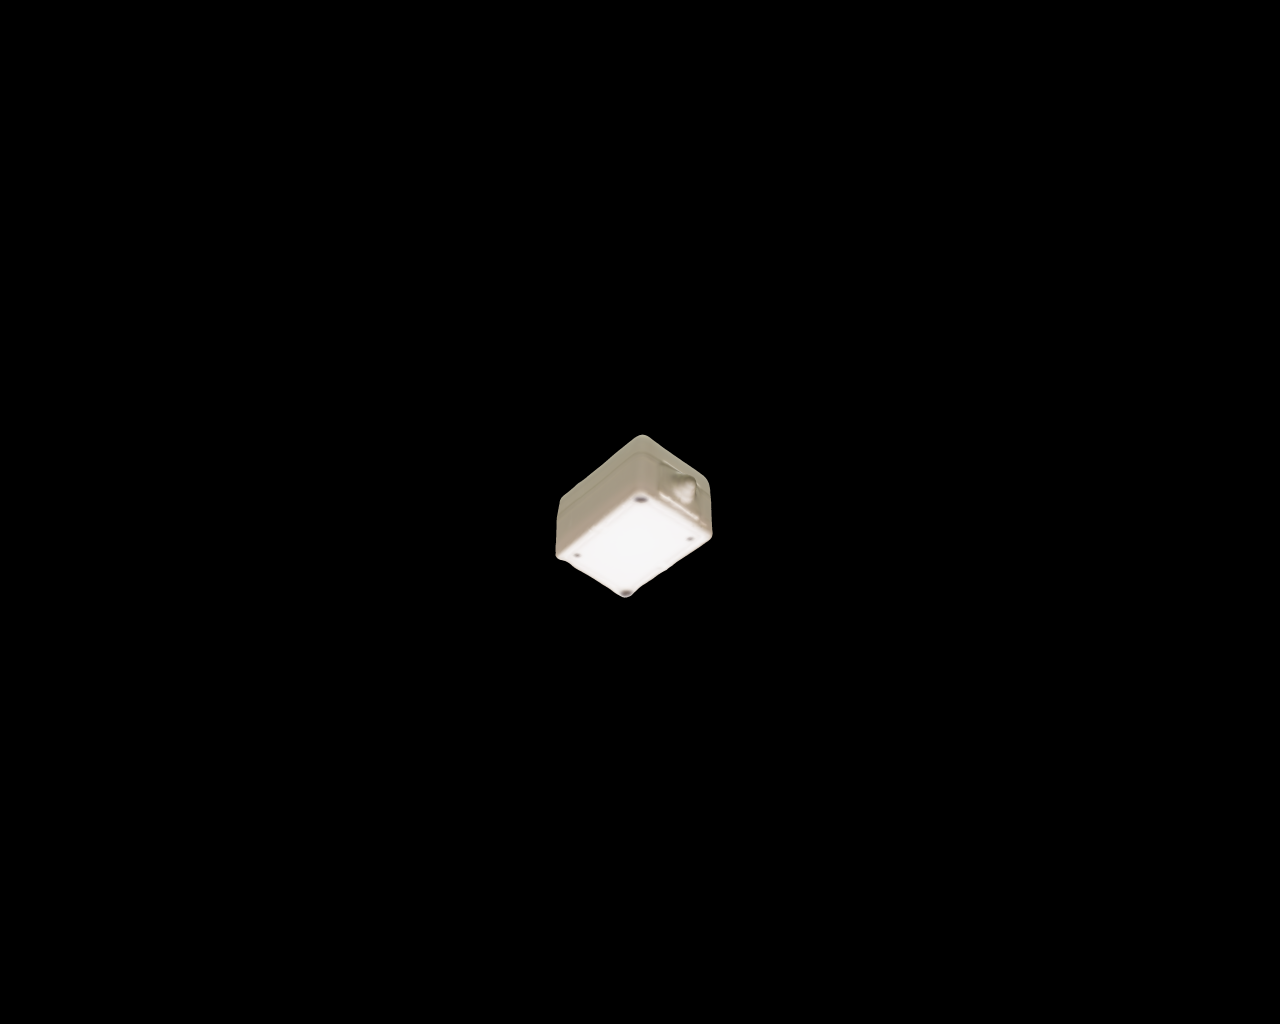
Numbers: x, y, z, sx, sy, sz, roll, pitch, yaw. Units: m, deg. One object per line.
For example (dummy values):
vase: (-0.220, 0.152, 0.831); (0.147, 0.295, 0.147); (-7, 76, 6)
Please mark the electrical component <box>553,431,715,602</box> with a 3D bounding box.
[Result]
electrical component: (0.001, -0.003, 0.650); (0.061, 0.061, 0.096); (33, -54, -29)
